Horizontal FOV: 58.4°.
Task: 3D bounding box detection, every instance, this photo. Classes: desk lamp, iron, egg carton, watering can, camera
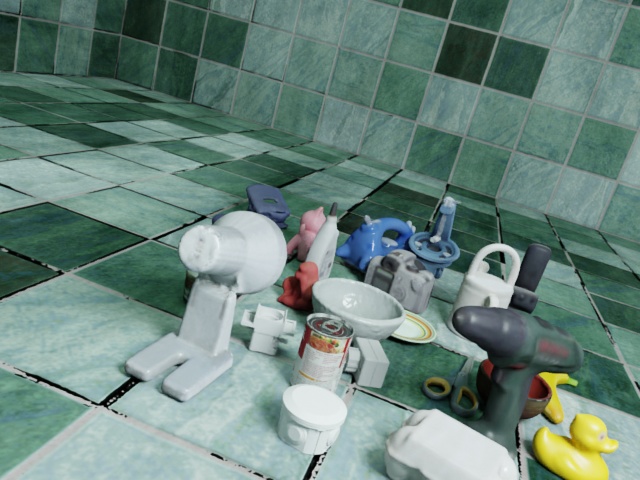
[{"bbox_3d":[-0.141,0.070,0.767,0.117,0.213,0.204,20,18,14],"label":"desk lamp"},{"bbox_3d":[0.162,0.007,1.350,0.259,0.141,0.118,-3,25,-46],"label":"iron"},{"bbox_3d":[0.153,0.264,0.669,0.150,0.069,0.107,24,19,25],"label":"egg carton"},{"bbox_3d":[0.325,0.095,1.134,0.101,0.194,0.172,9,19,-22],"label":"watering can"},{"bbox_3d":[0.190,0.076,1.230,0.142,0.101,0.137,27,20,32],"label":"camera"}]

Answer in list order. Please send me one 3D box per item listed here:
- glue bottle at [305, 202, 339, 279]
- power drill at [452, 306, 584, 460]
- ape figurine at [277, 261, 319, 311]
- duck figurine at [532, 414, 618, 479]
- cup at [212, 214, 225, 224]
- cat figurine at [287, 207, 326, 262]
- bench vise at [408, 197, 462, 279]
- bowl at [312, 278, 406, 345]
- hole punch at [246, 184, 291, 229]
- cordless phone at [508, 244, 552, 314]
[{"bbox_3d":[0.011,0.004,1.173,0.037,0.173,0.078,23,19,23],"label":"glue bottle"},{"bbox_3d":[0.238,0.185,0.752,0.230,0.208,0.075,6,20,-29],"label":"power drill"},{"bbox_3d":[-0.029,0.081,1.038,0.076,0.092,0.077,9,18,-20],"label":"ape figurine"},{"bbox_3d":[0.350,0.275,0.779,0.104,0.086,0.078,21,18,17],"label":"duck figurine"},{"bbox_3d":[-0.177,0.001,1.150,0.092,0.095,0.117,14,17,-6],"label":"cup"},{"bbox_3d":[-0.025,-0.023,1.320,0.067,0.118,0.128,20,18,15],"label":"cat figurine"},{"bbox_3d":[0.274,-0.009,1.368,0.121,0.220,0.207,16,17,1],"label":"bench vise"},{"bbox_3d":[0.058,0.132,0.983,0.167,0.075,0.167,14,17,-4],"label":"bowl"},{"bbox_3d":[-0.133,-0.085,1.462,0.109,0.091,0.100,1,23,-40],"label":"hole punch"},{"bbox_3d":[0.420,0.082,1.270,0.147,0.185,0.094,17,17,5],"label":"cordless phone"}]
